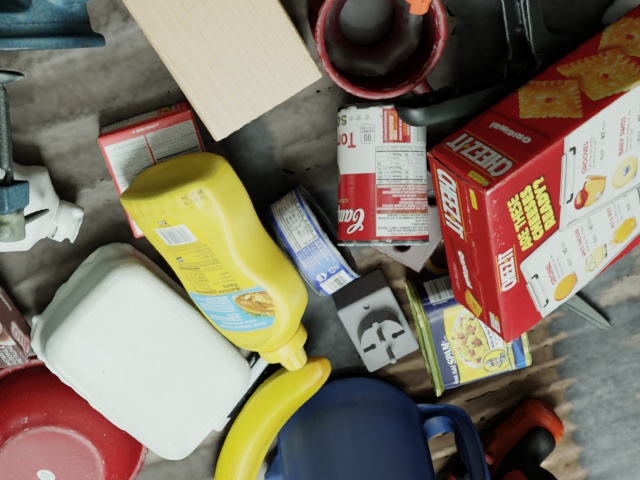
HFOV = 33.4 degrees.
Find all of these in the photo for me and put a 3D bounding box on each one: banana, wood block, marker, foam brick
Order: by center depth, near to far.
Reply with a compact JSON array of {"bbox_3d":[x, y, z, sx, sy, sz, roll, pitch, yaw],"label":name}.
[{"bbox_3d":[-0.092,-0.185,0.737,0.091,0.090,0.206,-31,113,4],"label":"wood block"},{"bbox_3d":[0.073,-0.024,0.849,0.053,0.051,0.078,28,106,-18],"label":"foam brick"},{"bbox_3d":[-0.048,0.169,0.902,0.037,0.070,0.198,6,115,-46],"label":"banana"},{"bbox_3d":[-0.056,0.112,0.902,0.020,0.020,0.121,34,103,-20],"label":"marker"}]

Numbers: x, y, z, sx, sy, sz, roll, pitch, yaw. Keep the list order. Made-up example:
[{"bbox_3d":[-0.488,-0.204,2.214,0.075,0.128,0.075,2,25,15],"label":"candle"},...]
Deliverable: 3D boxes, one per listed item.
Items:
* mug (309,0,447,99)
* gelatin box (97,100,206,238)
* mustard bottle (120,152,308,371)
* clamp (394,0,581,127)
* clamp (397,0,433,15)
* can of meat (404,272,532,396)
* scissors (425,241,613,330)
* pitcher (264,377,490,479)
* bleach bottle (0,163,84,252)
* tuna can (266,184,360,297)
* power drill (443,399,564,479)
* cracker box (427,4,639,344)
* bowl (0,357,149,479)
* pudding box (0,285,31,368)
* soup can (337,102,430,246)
[{"bbox_3d":[0.044,-0.149,0.776,0.093,0.081,0.117,-40,112,8],"label":"mug"},{"bbox_3d":[-0.121,-0.053,0.818,0.073,0.030,0.089,-18,115,-2],"label":"gelatin box"},{"bbox_3d":[-0.063,0.026,0.799,0.096,0.058,0.191,-8,125,39],"label":"mustard bottle"},{"bbox_3d":[0.151,-0.134,0.783,0.209,0.036,0.164,19,96,-46],"label":"clamp"},{"bbox_3d":[0.044,-0.230,0.721,0.120,0.171,0.039,0,152,2],"label":"clamp"},{"bbox_3d":[0.123,0.070,0.881,0.084,0.057,0.102,-16,122,1],"label":"can of meat"},{"bbox_3d":[0.160,0.035,0.907,0.096,0.016,0.201,-37,113,9],"label":"scissors"},{"bbox_3d":[0.050,0.224,0.842,0.145,0.243,0.149,21,113,-17],"label":"pitcher"},{"bbox_3d":[-0.292,-0.059,0.772,0.250,0.068,0.103,20,111,-18],"label":"bleach bottle"},{"bbox_3d":[-0.005,0.001,0.828,0.034,0.086,0.086,-33,113,7],"label":"tuna can"},{"bbox_3d":[0.147,0.232,0.894,0.057,0.187,0.184,39,98,-11],"label":"power drill"},{"bbox_3d":[0.187,-0.049,0.789,0.213,0.072,0.164,-34,137,-17],"label":"cracker box"},{"bbox_3d":[-0.223,0.179,0.884,0.162,0.055,0.162,-3,112,-7],"label":"bowl"},{"bbox_3d":[-0.283,0.058,0.807,0.090,0.039,0.113,-13,134,7],"label":"pudding box"},{"bbox_3d":[0.046,-0.047,0.783,0.068,0.068,0.102,-1,91,-9],"label":"soup can"}]
